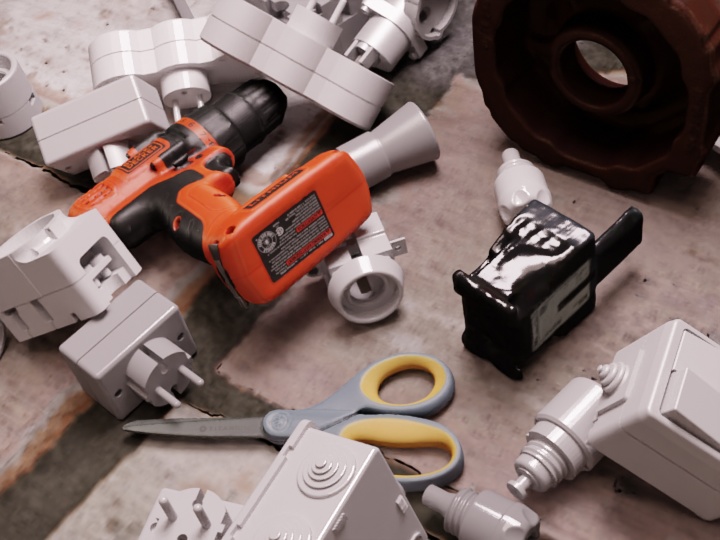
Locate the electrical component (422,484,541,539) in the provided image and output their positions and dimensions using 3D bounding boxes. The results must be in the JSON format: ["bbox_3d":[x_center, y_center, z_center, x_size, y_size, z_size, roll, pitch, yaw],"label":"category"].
[{"bbox_3d":[0.060,0.129,0.556,0.061,0.035,0.035,22,57,30],"label":"electrical component"}]

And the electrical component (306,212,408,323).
[{"bbox_3d":[0.000,0.000,0.670,0.066,0.048,0.055,-18,41,-3],"label":"electrical component"}]

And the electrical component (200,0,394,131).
[{"bbox_3d":[-0.037,-0.164,0.763,0.138,0.052,0.073,29,100,-3],"label":"electrical component"}]

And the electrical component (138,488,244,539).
[{"bbox_3d":[-0.082,0.137,0.549,0.066,0.076,0.047,8,52,18],"label":"electrical component"}]

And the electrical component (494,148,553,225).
[{"bbox_3d":[0.104,-0.056,0.704,0.035,0.035,0.061,-10,46,3],"label":"electrical component"}]

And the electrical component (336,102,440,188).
[{"bbox_3d":[0.017,-0.081,0.739,0.065,0.044,0.044,-28,50,-7],"label":"electrical component"}]

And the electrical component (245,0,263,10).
[{"bbox_3d":[-0.074,-0.239,0.875,0.081,0.063,0.042,8,54,18],"label":"electrical component"}]

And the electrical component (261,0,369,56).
[{"bbox_3d":[-0.024,-0.202,0.839,0.089,0.055,0.050,-36,53,-18],"label":"electrical component"}]

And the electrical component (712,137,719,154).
[{"bbox_3d":[0.269,-0.099,0.688,0.079,0.063,0.121,-35,53,-16],"label":"electrical component"}]

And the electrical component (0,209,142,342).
[{"bbox_3d":[-0.192,0.001,0.671,0.089,0.055,0.050,-18,26,38],"label":"electrical component"}]

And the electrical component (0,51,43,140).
[{"bbox_3d":[-0.284,-0.138,0.843,0.055,0.047,0.055,-6,49,7],"label":"electrical component"}]

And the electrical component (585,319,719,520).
[{"bbox_3d":[0.164,0.071,0.539,0.096,0.061,0.061,33,57,-7],"label":"electrical component"}]

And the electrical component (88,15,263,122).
[{"bbox_3d":[-0.134,-0.147,0.819,0.138,0.052,0.073,-11,75,1],"label":"electrical component"}]

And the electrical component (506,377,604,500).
[{"bbox_3d":[0.108,0.092,0.573,0.078,0.040,0.040,-40,54,-21],"label":"electrical component"}]

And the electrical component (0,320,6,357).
[{"bbox_3d":[-0.268,0.041,0.692,0.065,0.044,0.044,2,51,20],"label":"electrical component"}]

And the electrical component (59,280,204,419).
[{"bbox_3d":[-0.127,0.056,0.646,0.077,0.047,0.066,31,62,31],"label":"electrical component"}]

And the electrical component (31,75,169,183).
[{"bbox_3d":[-0.180,-0.086,0.775,0.083,0.047,0.075,-21,83,8],"label":"electrical component"}]

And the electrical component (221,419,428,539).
[{"bbox_3d":[-0.016,0.136,0.523,0.048,0.099,0.099,10,52,35],"label":"electrical component"}]
